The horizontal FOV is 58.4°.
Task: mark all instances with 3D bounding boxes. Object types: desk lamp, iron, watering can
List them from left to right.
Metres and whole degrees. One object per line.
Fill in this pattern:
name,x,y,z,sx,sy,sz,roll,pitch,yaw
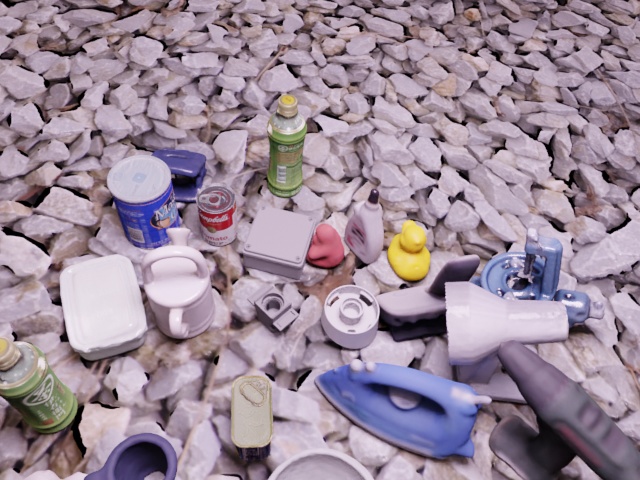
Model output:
watering can,-0.223,0.061,0.888,0.101,0.194,0.172,-22,59,-19
iron,0.118,0.223,0.840,0.258,0.141,0.119,17,55,6
desk lamp,0.265,0.151,0.861,0.203,0.213,0.118,6,54,-1

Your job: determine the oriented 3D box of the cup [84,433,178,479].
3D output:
cup,-0.245,0.319,0.764,0.118,0.095,0.091,-10,56,-12

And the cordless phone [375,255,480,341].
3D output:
cordless phone,0.173,0.078,0.921,0.148,0.185,0.094,-12,57,-13

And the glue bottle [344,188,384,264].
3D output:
glue bottle,0.082,-0.032,0.997,0.037,0.173,0.078,-34,64,-25

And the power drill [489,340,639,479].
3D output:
power drill,0.314,0.259,0.792,0.229,0.208,0.076,39,60,21

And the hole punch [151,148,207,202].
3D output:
hole punch,-0.275,-0.138,1.087,0.108,0.091,0.101,6,54,-1

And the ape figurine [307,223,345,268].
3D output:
ape figurine,0.009,0.004,1.015,0.078,0.092,0.076,-37,66,-27

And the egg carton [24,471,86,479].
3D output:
egg carton,-0.346,0.375,0.730,0.107,0.069,0.150,4,54,-3

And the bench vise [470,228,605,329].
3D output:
bench vise,0.364,0.060,0.931,0.207,0.220,0.121,4,54,-2

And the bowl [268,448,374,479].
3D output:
bowl,0.000,0.372,0.763,0.167,0.075,0.167,3,55,-4

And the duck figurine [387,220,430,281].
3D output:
duck figurine,0.165,0.014,1.026,0.077,0.086,0.104,-3,55,-8
